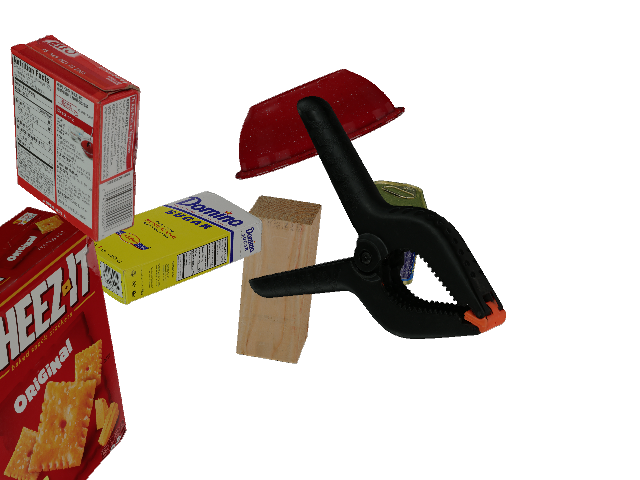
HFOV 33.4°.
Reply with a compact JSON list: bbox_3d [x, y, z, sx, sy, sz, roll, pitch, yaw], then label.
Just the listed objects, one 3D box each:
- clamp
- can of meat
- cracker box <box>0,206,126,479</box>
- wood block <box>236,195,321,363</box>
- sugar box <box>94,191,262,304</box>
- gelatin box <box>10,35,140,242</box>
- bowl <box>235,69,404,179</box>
[{"bbox_3d":[0.040,-0.002,0.755,0.210,0.165,0.036,24,25,33],"label":"clamp"},{"bbox_3d":[0.076,-0.009,1.137,0.057,0.084,0.102,7,19,-2],"label":"can of meat"},{"bbox_3d":[-0.227,0.108,0.816,0.072,0.214,0.164,10,32,21],"label":"cracker box"},{"bbox_3d":[-0.058,0.053,1.479,0.090,0.206,0.090,9,22,6],"label":"wood block"},{"bbox_3d":[-0.154,0.003,1.090,0.175,0.048,0.093,-25,40,-38],"label":"sugar box"},{"bbox_3d":[-0.132,-0.055,0.573,0.073,0.089,0.030,32,40,30],"label":"gelatin box"},{"bbox_3d":[-0.010,-0.109,0.943,0.162,0.055,0.162,-22,9,4],"label":"bowl"}]
